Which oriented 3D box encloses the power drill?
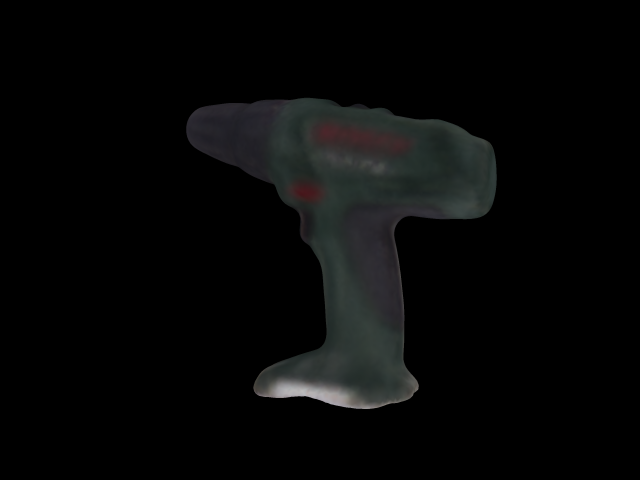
[{"bbox_3d":[0.004,0.001,0.400,0.229,0.208,0.076,0,0,21],"label":"power drill"}]
